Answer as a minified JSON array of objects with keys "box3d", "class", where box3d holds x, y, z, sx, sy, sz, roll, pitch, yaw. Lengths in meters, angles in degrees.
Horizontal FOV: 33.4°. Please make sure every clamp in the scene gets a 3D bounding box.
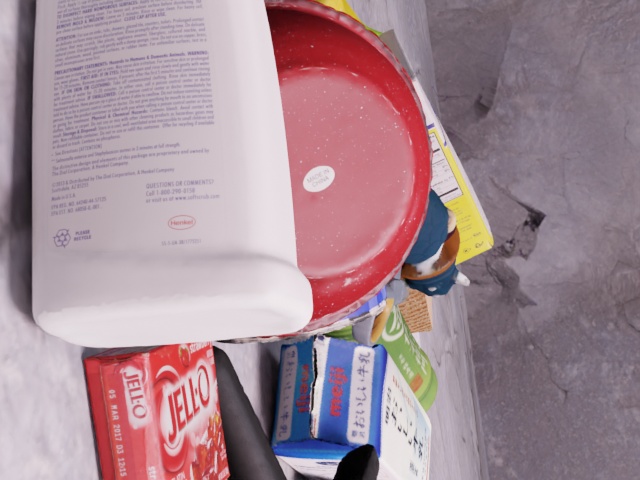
[{"box3d":[-0.011,0.159,0.531,0.164,0.036,0.210,43,28,-37],"class":"clamp"}]

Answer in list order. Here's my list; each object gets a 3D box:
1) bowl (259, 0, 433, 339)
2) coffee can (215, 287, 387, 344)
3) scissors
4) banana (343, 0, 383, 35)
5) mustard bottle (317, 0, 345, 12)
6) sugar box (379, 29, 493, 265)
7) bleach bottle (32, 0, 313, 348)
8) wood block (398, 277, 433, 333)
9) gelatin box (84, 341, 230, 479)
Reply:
[{"box3d":[-0.010,-0.031,0.480,0.055,0.162,0.162,-164,-117,-68],"class":"bowl"},{"box3d":[-0.025,-0.027,0.561,0.102,0.103,0.140,-46,128,-76],"class":"coffee can"},{"box3d":[0.053,0.018,0.733,0.201,0.016,0.096,-35,138,-73],"class":"scissors"},{"box3d":[-0.005,-0.254,0.921,0.037,0.069,0.198,-28,-105,55],"class":"banana"},{"box3d":[0.004,-0.128,0.881,0.191,0.058,0.096,69,28,-50],"class":"mustard bottle"},{"box3d":[0.083,-0.072,0.858,0.176,0.048,0.093,56,12,-33],"class":"sugar box"},{"box3d":[-0.060,-0.088,0.419,0.068,0.102,0.251,62,24,-73],"class":"bleach bottle"},{"box3d":[0.051,-0.018,0.974,0.206,0.090,0.091,-87,165,-46],"class":"wood block"},{"box3d":[-0.067,0.079,0.464,0.089,0.030,0.073,-10,92,-79],"class":"gelatin box"}]
